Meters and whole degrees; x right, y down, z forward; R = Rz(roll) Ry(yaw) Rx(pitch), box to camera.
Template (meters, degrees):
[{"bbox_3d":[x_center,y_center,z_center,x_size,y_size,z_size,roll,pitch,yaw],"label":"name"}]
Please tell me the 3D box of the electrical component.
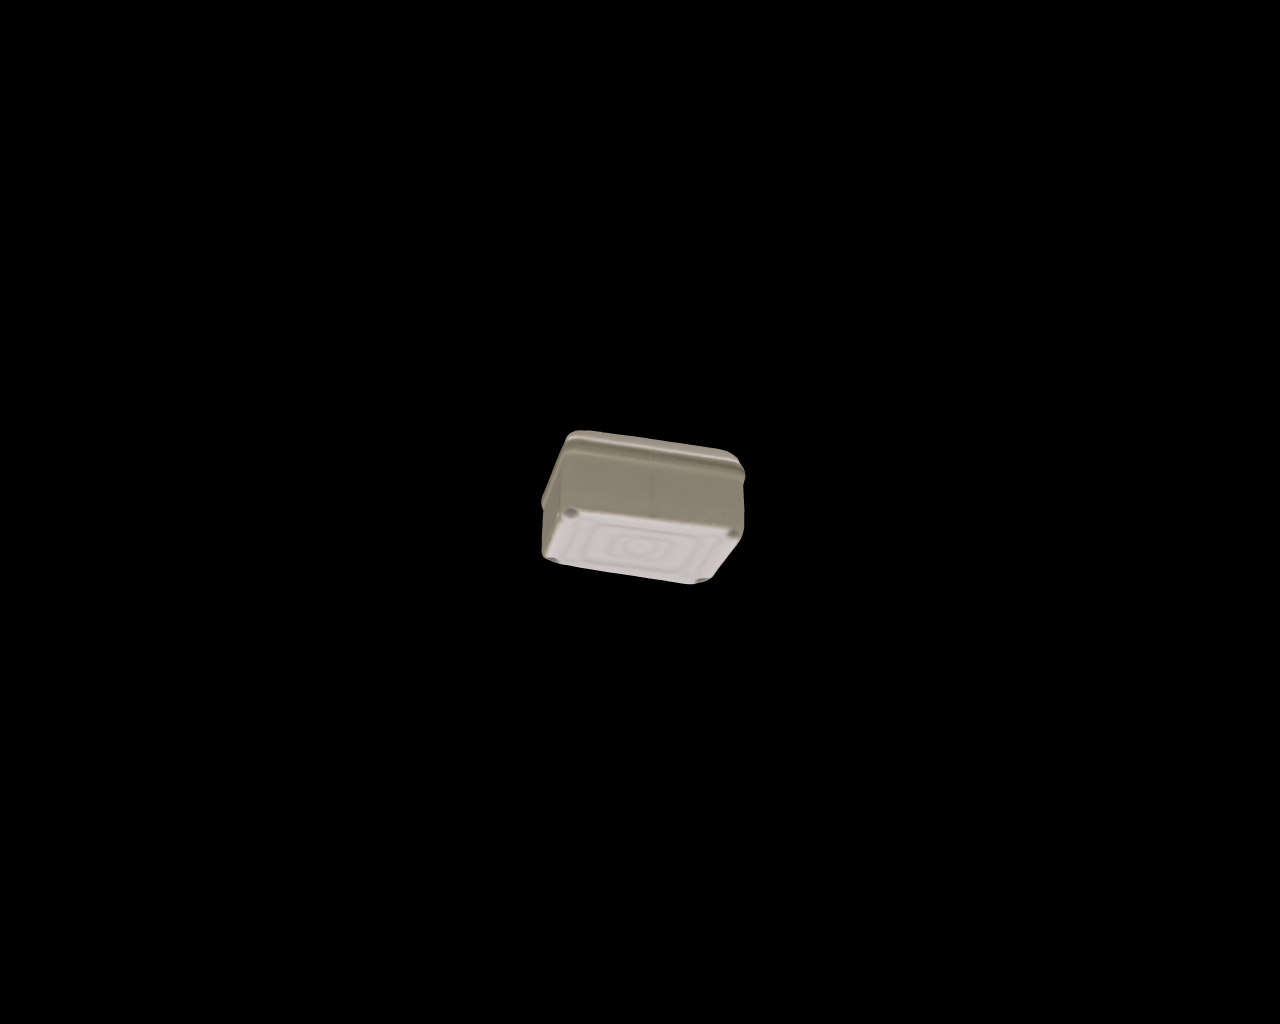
[{"bbox_3d":[0.001,-0.003,0.650,0.113,0.057,0.078,8,-32,-14],"label":"electrical component"}]
